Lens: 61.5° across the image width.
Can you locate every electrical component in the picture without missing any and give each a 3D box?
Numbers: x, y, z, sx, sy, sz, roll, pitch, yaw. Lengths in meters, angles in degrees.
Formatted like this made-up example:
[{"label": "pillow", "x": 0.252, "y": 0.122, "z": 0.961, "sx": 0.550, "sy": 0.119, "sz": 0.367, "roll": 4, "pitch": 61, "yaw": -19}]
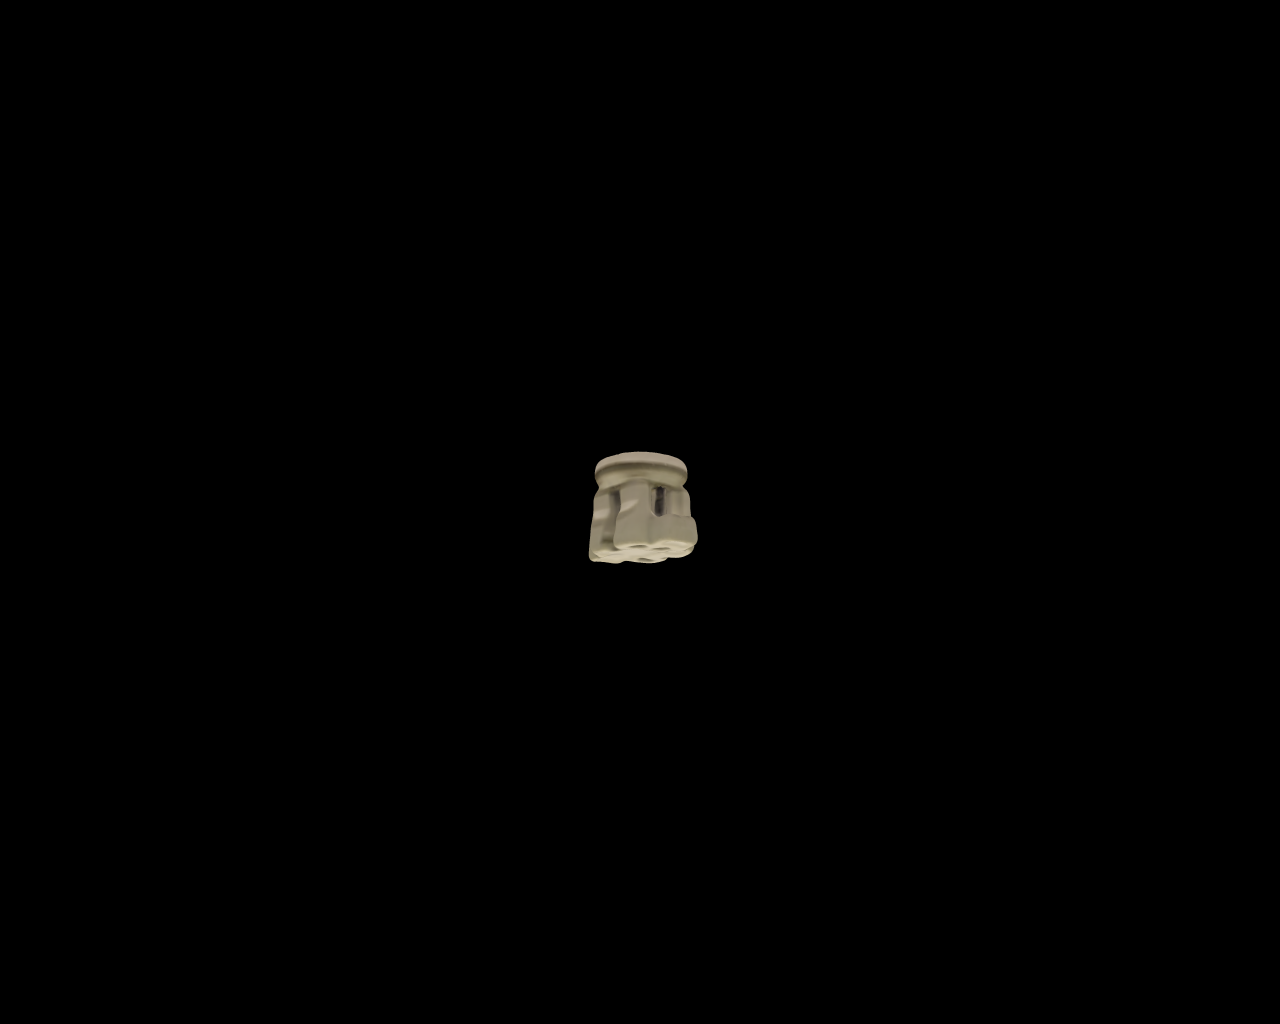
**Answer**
[{"label": "electrical component", "x": 0.001, "y": -0.003, "z": 0.650, "sx": 0.058, "sy": 0.057, "sz": 0.078, "roll": 11, "pitch": -17, "yaw": -38}]
